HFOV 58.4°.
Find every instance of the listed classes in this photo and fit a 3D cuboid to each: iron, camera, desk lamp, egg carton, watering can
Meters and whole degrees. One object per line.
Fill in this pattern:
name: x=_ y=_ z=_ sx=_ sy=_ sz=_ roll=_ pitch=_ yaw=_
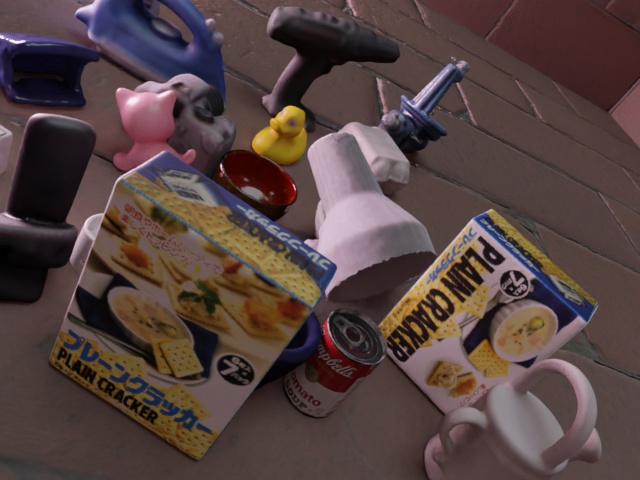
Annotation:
iron: x=-0.236 y=-0.326 z=0.900 sx=0.258 sy=0.141 sz=0.118 roll=30 pitch=33 yaw=-7
camera: x=-0.173 y=-0.175 z=0.803 sx=0.143 sy=0.100 sz=0.137 roll=35 pitch=33 yaw=0
desk lamp: x=0.006 y=0.002 z=0.636 sx=0.118 sy=0.213 sz=0.203 roll=-2 pitch=48 yaw=-42
egg carton: x=0.094 y=-0.150 z=1.036 sx=0.108 sy=0.069 sz=0.150 roll=4 pitch=44 yaw=-39
watering can: x=0.208 y=0.198 z=0.587 sx=0.173 sy=0.194 sz=0.100 roll=5 pitch=44 yaw=-38

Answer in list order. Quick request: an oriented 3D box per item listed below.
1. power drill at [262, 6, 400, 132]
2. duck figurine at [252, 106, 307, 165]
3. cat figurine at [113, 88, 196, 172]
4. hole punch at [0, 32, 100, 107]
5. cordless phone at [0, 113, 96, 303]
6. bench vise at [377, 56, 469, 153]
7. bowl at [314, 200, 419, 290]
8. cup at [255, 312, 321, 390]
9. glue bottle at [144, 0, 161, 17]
power drill: x=-0.002 y=-0.302 z=1.014 sx=0.230 sy=0.208 sz=0.075 roll=20 pitch=36 yaw=-22
duck figurine: x=-0.052 y=-0.176 z=0.925 sx=0.077 sy=0.086 sz=0.105 roll=47 pitch=35 yaw=18
cat figurine: x=-0.199 y=-0.125 z=0.701 sx=0.127 sy=0.117 sz=0.067 roll=45 pitch=34 yaw=15
hole punch: x=-0.352 y=-0.232 z=0.725 sx=0.109 sy=0.091 sz=0.101 roll=-11 pitch=55 yaw=-48
cordless phone: x=-0.270 y=-0.041 z=0.472 sx=0.148 sy=0.185 sz=0.094 roll=6 pitch=43 yaw=-37
bench vise: x=0.206 y=-0.250 z=1.123 sx=0.121 sy=0.219 sz=0.208 roll=37 pitch=33 yaw=3
bowl: x=0.055 y=0.014 z=0.792 sx=0.168 sy=0.074 sz=0.167 roll=23 pitch=35 yaw=-17
cup: x=-0.070 y=0.100 z=0.554 sx=0.118 sy=0.095 sz=0.091 roll=19 pitch=36 yaw=-23
glue bottle: x=-0.291 y=-0.430 z=0.953 sx=0.078 sy=0.173 sz=0.037 roll=1 pitch=46 yaw=-40
